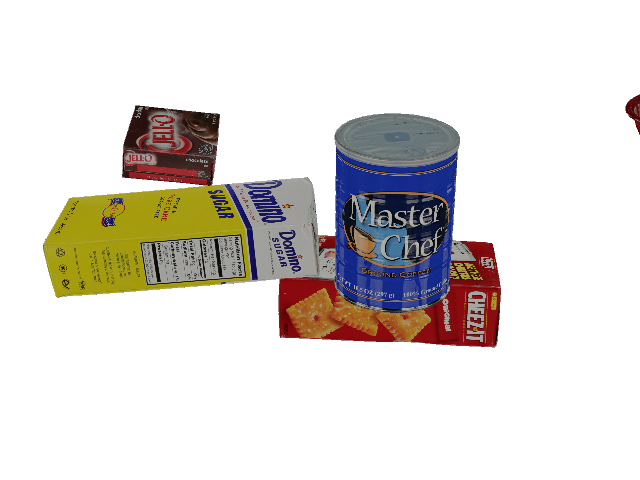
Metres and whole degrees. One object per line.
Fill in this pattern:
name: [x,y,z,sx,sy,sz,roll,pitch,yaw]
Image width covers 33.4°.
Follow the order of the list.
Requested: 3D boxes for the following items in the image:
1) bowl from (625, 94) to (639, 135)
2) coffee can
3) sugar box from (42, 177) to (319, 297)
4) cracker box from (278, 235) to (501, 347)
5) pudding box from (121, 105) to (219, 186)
bowl: [0.360,-0.097,0.970,0.162,0.055,0.162,-4,23,2]
coffee can: [0.063,-0.024,0.904,0.103,0.140,0.103,0,27,0]
sugar box: [-0.090,-0.004,0.726,0.176,0.048,0.093,-7,23,1]
cracker box: [0.073,0.050,1.102,0.214,0.072,0.164,3,16,6]
pudding box: [-0.150,-0.097,1.078,0.090,0.039,0.113,6,26,-6]
